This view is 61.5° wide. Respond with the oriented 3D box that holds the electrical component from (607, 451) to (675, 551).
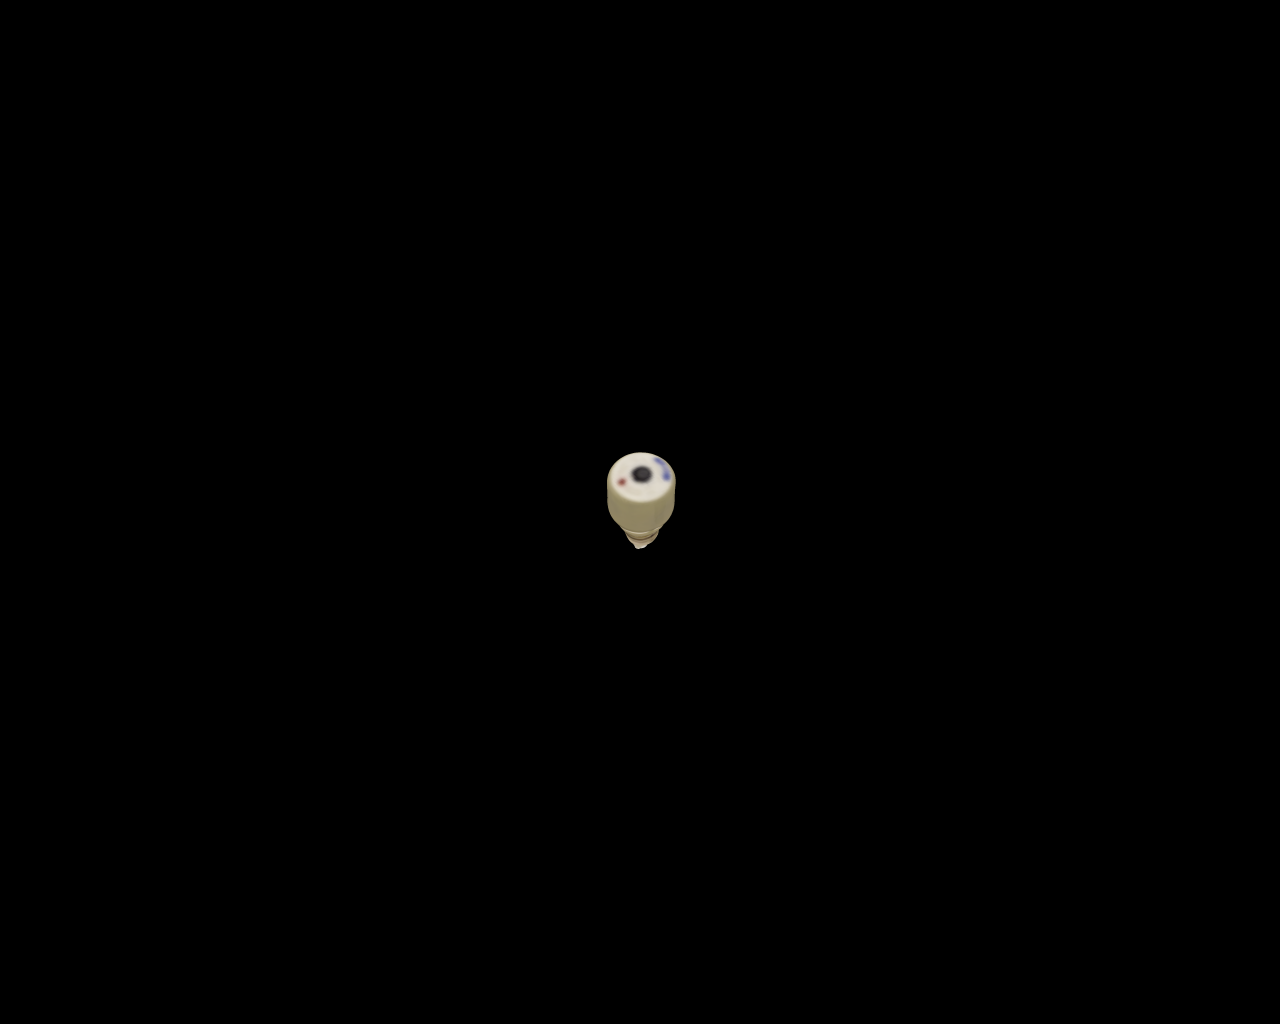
[{"bbox_3d":[0.001,-0.003,0.650,0.040,0.040,0.078,0,-35,0],"label":"electrical component"}]
